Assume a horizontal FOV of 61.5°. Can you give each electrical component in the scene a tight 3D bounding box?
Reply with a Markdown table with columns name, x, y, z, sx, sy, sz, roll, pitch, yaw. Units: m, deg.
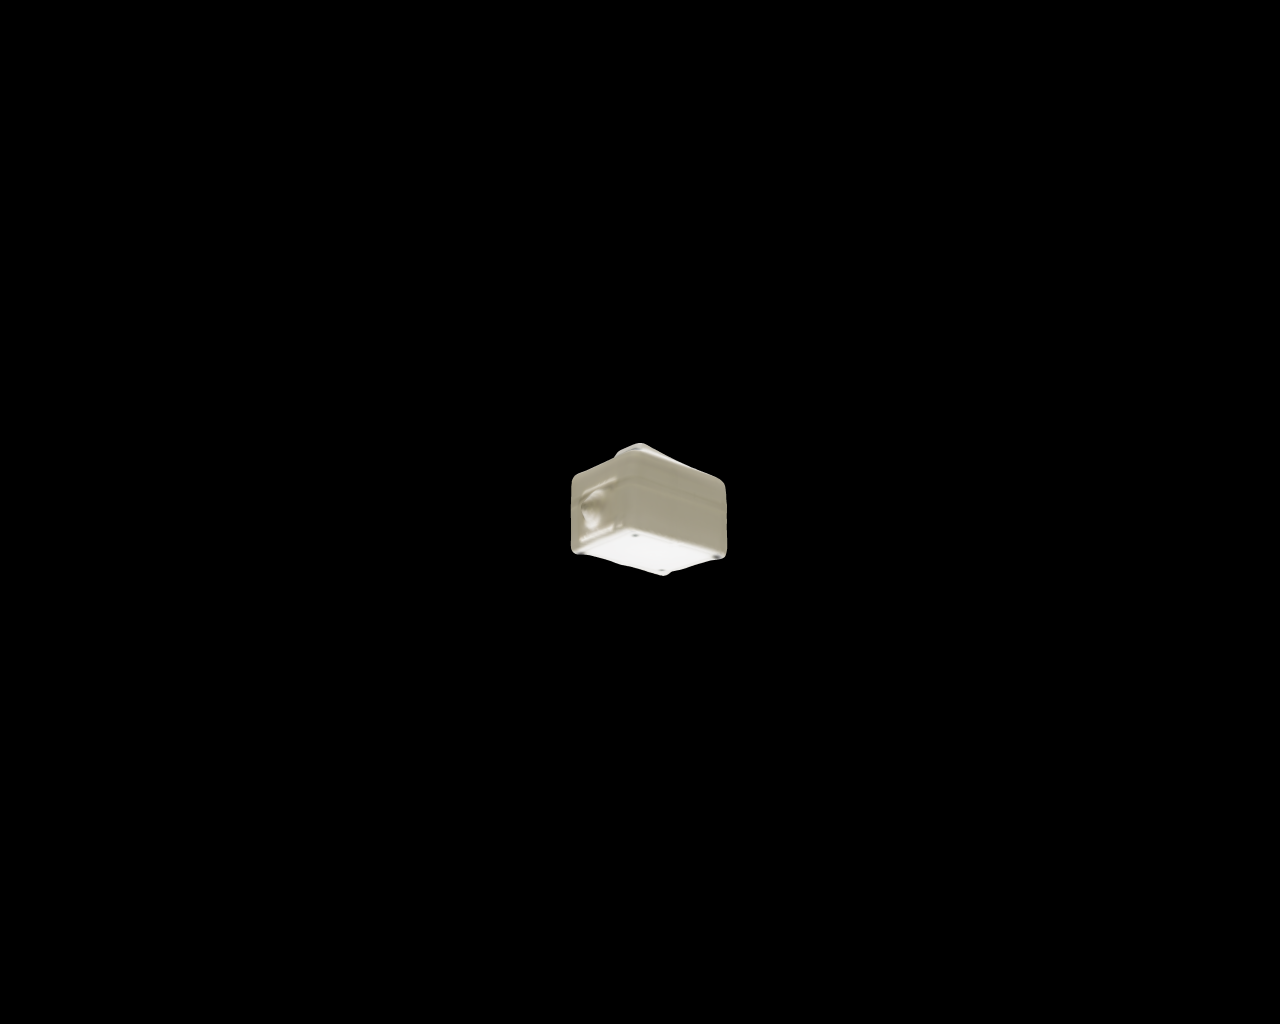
| name | x | y | z | sx | sy | sz | roll | pitch | yaw |
| --- | --- | --- | --- | --- | --- | --- | --- | --- | --- |
| electrical component | 0.001 | -0.003 | 0.650 | 0.096 | 0.061 | 0.061 | 17 | -27 | -38 |
